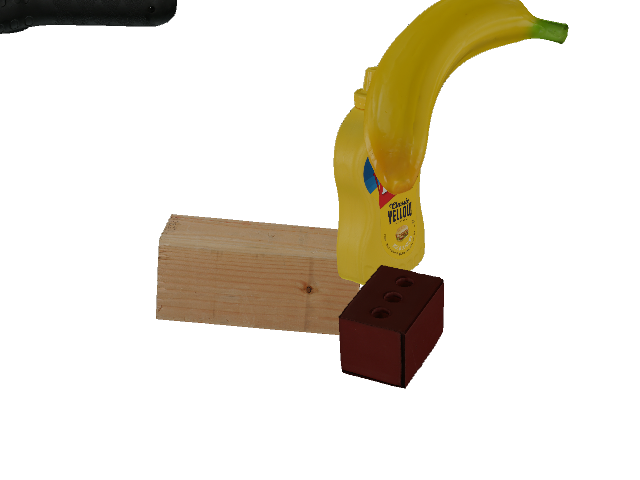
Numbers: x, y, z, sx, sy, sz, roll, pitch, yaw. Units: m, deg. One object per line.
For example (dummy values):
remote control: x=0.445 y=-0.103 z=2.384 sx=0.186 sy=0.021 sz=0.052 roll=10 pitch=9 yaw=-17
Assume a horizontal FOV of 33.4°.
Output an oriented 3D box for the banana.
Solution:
banana: x=0.070 y=-0.097 z=0.596 sx=0.070 sy=0.037 sz=0.197 roll=29 pitch=50 yaw=22

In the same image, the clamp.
clamp: x=-0.173 y=-0.141 z=0.604 sx=0.171 sy=0.039 sz=0.120 roll=-6 pitch=23 yaw=-14

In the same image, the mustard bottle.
mustard bottle: x=0.053 y=-0.062 z=0.973 sx=0.096 sy=0.192 sz=0.058 roll=-21 pitch=27 yaw=-40

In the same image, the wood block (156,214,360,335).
wood block: x=-0.063 y=0.036 z=1.123 sx=0.206 sy=0.091 sz=0.090 roll=5 pitch=20 yaw=-1

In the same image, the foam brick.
foam brick: x=0.053 y=0.062 z=0.785 sx=0.053 sy=0.051 sz=0.078 roll=12 pitch=34 yaw=24
